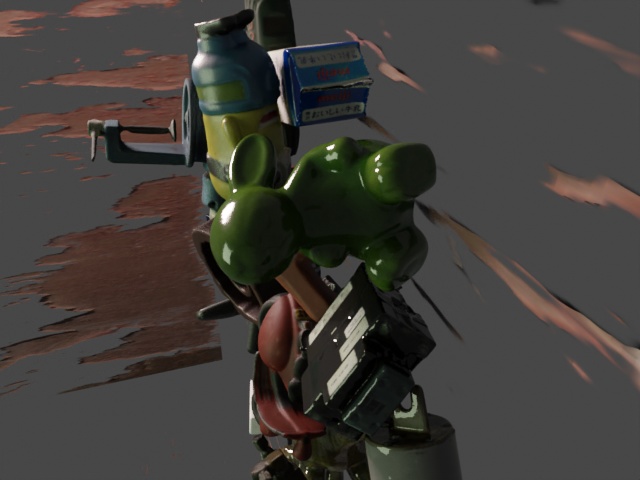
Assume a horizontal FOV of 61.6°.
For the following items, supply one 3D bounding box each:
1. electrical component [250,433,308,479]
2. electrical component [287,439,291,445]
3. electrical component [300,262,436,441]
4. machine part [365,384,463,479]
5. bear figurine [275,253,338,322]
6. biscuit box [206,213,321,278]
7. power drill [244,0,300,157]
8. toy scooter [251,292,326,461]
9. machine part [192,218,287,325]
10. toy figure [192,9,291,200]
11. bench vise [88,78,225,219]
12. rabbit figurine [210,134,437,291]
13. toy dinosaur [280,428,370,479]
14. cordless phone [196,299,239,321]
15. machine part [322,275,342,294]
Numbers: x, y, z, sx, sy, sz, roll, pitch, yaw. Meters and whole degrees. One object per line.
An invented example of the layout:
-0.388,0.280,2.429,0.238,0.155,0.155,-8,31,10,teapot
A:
-0.039,0.264,0.572,0.078,0.045,0.102,7,128,56,electrical component
-0.051,0.329,0.999,0.048,0.075,0.119,-166,72,-74,electrical component
0.036,0.098,0.461,0.115,0.058,0.134,-56,16,16,electrical component
0.086,0.240,0.450,0.079,0.079,0.243,177,84,-75,machine part
-0.004,-0.005,0.610,0.120,0.132,0.196,-53,-5,8,bear figurine
-0.090,0.008,0.818,0.203,0.063,0.059,27,131,36,biscuit box
-0.083,-0.242,0.782,0.207,0.086,0.231,-127,31,-68,power drill
-0.030,0.155,0.586,0.135,0.075,0.183,-135,53,-61,toy scooter
-0.102,0.043,0.738,0.179,0.056,0.179,39,153,25,machine part
-0.078,-0.123,0.524,0.089,0.082,0.180,15,125,49,toy figure
-0.193,-0.128,0.752,0.129,0.241,0.223,-115,30,-49,bench vise
-0.015,-0.029,0.429,0.159,0.170,0.121,40,138,39,rabbit figurine
0.013,0.238,0.672,0.471,0.105,0.198,130,134,-59,toy dinosaur
-0.111,0.108,0.883,0.146,0.184,0.088,143,112,-72,cordless phone
-0.003,0.090,0.718,0.139,0.039,0.084,143,151,-79,machine part
